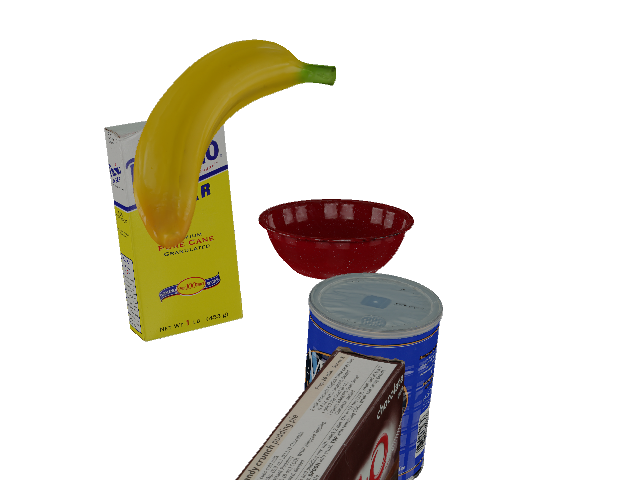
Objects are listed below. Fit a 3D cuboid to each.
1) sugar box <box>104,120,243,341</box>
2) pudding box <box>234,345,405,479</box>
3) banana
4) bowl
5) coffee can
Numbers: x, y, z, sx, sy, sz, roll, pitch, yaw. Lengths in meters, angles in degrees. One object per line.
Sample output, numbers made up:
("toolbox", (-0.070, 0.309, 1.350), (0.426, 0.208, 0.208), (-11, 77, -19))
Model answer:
("sugar box", (-0.120, -0.013, 0.889), (0.093, 0.176, 0.048), (-13, 20, -26))
("pudding box", (0.001, 0.113, 0.468), (0.039, 0.090, 0.113), (12, 31, 19))
("banana", (-0.061, -0.069, 0.608), (0.070, 0.037, 0.197), (20, 44, 18))
("bowl", (0.016, 0.002, 1.110), (0.162, 0.055, 0.162), (0, 16, 0))
("coffee can", (0.038, 0.109, 0.839), (0.103, 0.140, 0.103), (3, 22, -2))
